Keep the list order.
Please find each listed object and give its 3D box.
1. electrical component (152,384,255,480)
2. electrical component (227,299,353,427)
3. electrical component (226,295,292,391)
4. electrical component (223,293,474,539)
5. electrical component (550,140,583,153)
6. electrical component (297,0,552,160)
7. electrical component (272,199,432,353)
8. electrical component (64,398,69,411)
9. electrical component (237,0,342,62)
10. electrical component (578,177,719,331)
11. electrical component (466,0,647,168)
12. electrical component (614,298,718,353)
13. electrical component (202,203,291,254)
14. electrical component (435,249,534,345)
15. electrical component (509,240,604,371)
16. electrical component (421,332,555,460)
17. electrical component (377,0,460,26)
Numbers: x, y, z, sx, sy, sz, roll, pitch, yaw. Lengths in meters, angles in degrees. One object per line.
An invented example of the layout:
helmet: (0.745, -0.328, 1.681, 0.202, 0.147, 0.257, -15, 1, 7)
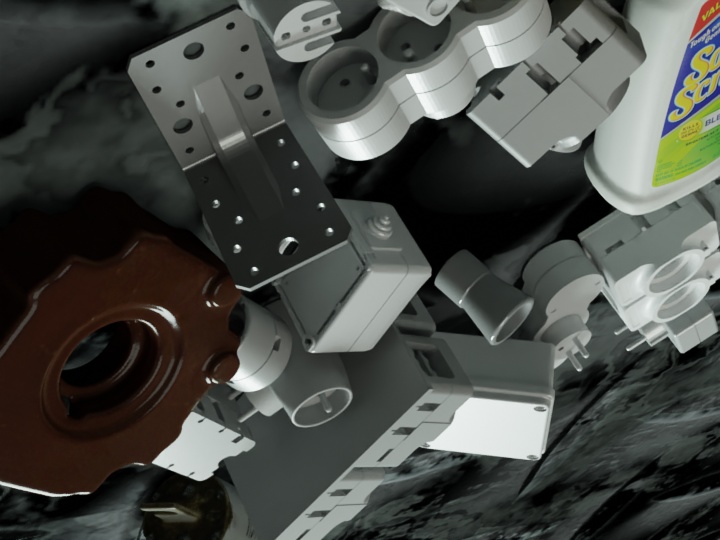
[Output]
electrical component: (-0.120, 0.097, 0.723, 0.050, 0.055, 0.089, -35, 148, 8)
electrical component: (-0.055, 0.071, 0.721, 0.079, 0.077, 0.043, -36, 148, 10)
electrical component: (-0.079, 0.044, 0.686, 0.055, 0.055, 0.047, -36, 144, 9)
electrical component: (-0.015, 0.102, 0.769, 0.060, 0.105, 0.186, 11, 130, -47)
electrical component: (0.127, -0.110, 0.650, 0.044, 0.044, 0.065, -6, 136, -34)
electrical component: (0.039, -0.106, 0.572, 0.138, 0.052, 0.073, -33, 148, 4)
electrical component: (0.000, 0.000, 0.679, 0.061, 0.061, 0.096, 2, 136, -41)
electrical component: (-0.225, 0.099, 0.652, 0.077, 0.044, 0.079, 0, 137, -39)
electrical component: (-0.033, -0.124, 0.495, 0.040, 0.046, 0.040, -21, 147, -14)
electrical component: (0.278, -0.034, 0.858, 0.186, 0.060, 0.105, -33, 148, 5)
electrical component: (0.111, -0.107, 0.599, 0.056, 0.050, 0.089, 39, 118, -15)
electrical component: (0.262, 0.042, 0.946, 0.077, 0.065, 0.047, -34, 148, 7)
electrical component: (-0.067, -0.028, 0.603, 0.043, 0.043, 0.062, -33, 147, 5)
electrical component: (0.086, 0.016, 0.768, 0.044, 0.065, 0.044, -40, 158, -20)
electrical component: (0.161, 0.047, 0.863, 0.052, 0.073, 0.138, -17, 146, -21)
electrical component: (0.099, 0.101, 0.864, 0.109, 0.056, 0.108, 5, 147, 8)
electrical component: (0.027, -0.166, 0.482, 0.100, 0.048, 0.099, 14, 128, -48)
